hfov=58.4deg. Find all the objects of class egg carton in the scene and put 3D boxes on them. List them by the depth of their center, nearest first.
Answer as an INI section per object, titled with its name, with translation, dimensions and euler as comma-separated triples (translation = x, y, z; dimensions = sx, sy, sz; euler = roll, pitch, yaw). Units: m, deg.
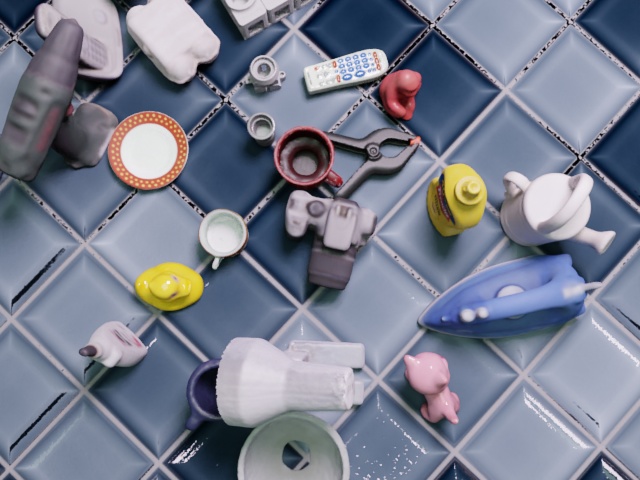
[egg carton]
translation = -0.240, -0.333, 0.932
dimensions = 0.107, 0.069, 0.150
euler = -42, 87, -3

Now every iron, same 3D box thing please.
[iron]
translation = 0.283, 0.096, 0.864
dimensions = 0.258, 0.141, 0.119
euler = -15, 85, -2

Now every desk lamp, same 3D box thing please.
[desk lamp]
translation = -0.031, 0.197, 0.817
dimensions = 0.203, 0.213, 0.118
euler = 1, 85, 0

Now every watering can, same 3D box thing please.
[watering can]
translation = 0.353, -0.045, 0.850
dimensions = 0.173, 0.194, 0.101
euler = 16, 85, 1

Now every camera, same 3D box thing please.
[camera]
translation = 0.008, 0.003, 0.890
dimensions = 0.143, 0.101, 0.137
euler = 13, 85, 1

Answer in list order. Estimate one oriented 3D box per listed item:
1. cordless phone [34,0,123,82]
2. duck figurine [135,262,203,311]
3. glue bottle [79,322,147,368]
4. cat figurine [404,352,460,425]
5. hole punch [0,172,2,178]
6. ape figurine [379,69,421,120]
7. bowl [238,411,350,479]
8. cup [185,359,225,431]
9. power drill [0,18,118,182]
[cordless phone]
translation = -0.375, -0.333, 0.873
dimensions = 0.094, 0.185, 0.148
euler = -9, 85, -1
[duck figurine]
translation = -0.240, 0.072, 0.890
dimensions = 0.104, 0.086, 0.077
euler = 3, 85, 0
[glue bottle]
translation = -0.311, 0.157, 0.839
dimensions = 0.078, 0.173, 0.037
euler = 40, 86, 3
[cat figurine]
translation = 0.172, 0.220, 0.865
dimensions = 0.067, 0.117, 0.128
euler = -27, 86, -2
[hole punch]
translation = -0.564, -0.137, 0.902
dimensions = 0.101, 0.091, 0.109
euler = 19, 85, 1
[ape figurine]
translation = 0.134, -0.242, 0.916
dimensions = 0.078, 0.092, 0.076
euler = -43, 87, -3
[bowl]
translation = -0.039, 0.341, 0.874
dimensions = 0.167, 0.074, 0.167
euler = 0, 85, 0
[cup]
translation = -0.156, 0.234, 0.872
dimensions = 0.091, 0.095, 0.118
euler = 37, 86, 3
[power drill]
translation = -0.381, -0.188, 0.849
dimensions = 0.075, 0.208, 0.230
euler = 25, 85, 2
